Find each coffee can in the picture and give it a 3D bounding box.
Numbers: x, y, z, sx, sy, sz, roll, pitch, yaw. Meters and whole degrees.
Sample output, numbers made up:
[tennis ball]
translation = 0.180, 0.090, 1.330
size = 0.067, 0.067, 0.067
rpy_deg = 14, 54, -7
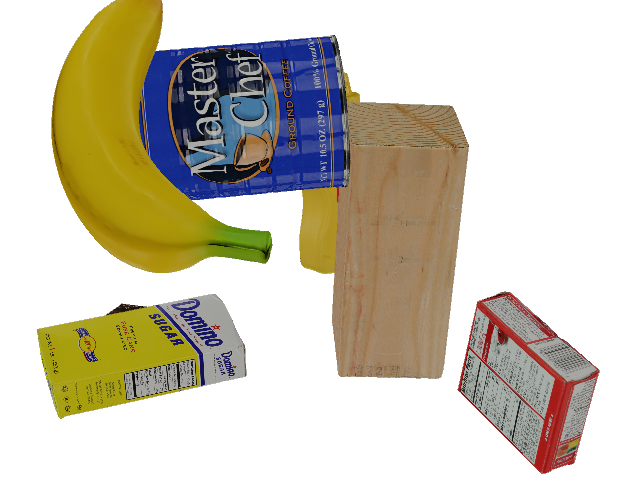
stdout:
[coffee can]
translation = -0.056, -0.080, 0.711
size = 0.140, 0.103, 0.103
rpy_deg = -6, 0, -4

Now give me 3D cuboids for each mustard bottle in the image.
[mustard bottle]
translation = 0.021, -0.069, 1.052
size = 0.096, 0.192, 0.058
rpy_deg = -16, 21, -36

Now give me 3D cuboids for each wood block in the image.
[wood block]
translation = 0.060, 0.001, 0.864
size = 0.090, 0.206, 0.091
rpy_deg = 1, 27, -3

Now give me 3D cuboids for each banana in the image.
[banana]
translation = -0.082, -0.048, 0.461
size = 0.069, 0.037, 0.198
rpy_deg = -8, 45, -20

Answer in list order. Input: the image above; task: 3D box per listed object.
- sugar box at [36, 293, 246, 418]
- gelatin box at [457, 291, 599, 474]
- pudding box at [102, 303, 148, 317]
[sugar box]
translation = -0.165, 0.103, 0.987
size = 0.176, 0.048, 0.093
rpy_deg = -13, 34, -17
[gelatin box]
translation = 0.126, 0.086, 0.655
size = 0.030, 0.073, 0.089
rpy_deg = -13, 36, -27
[pudding box]
translation = -0.203, 0.109, 1.249
size = 0.114, 0.039, 0.090
rpy_deg = 3, 15, 17
